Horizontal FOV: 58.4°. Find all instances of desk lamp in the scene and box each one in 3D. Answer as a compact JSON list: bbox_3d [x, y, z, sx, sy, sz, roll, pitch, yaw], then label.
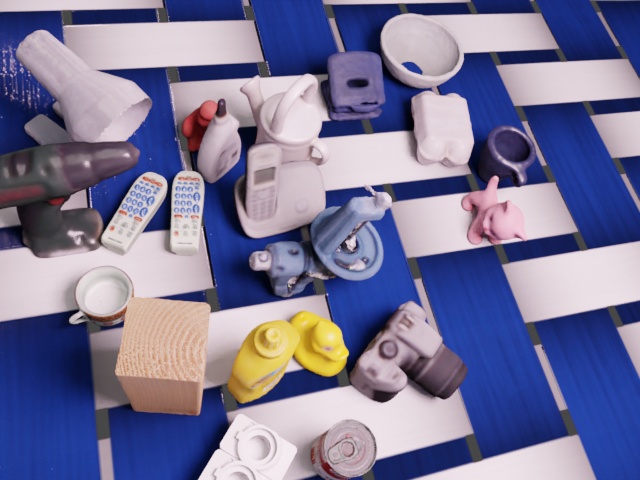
[{"bbox_3d":[-0.347,-0.186,0.830,0.203,0.213,0.118,36,62,7],"label":"desk lamp"}]

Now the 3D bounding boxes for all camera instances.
[{"bbox_3d":[0.137,0.176,0.824,0.136,0.100,0.143,38,62,7],"label":"camera"}]

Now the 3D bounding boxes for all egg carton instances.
[{"bbox_3d":[0.222,-0.204,1.049,0.107,0.069,0.150,2,64,-12],"label":"egg carton"}]

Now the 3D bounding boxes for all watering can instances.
[{"bbox_3d":[-0.055,-0.189,0.908,0.173,0.194,0.101,20,61,-2],"label":"watering can"}]

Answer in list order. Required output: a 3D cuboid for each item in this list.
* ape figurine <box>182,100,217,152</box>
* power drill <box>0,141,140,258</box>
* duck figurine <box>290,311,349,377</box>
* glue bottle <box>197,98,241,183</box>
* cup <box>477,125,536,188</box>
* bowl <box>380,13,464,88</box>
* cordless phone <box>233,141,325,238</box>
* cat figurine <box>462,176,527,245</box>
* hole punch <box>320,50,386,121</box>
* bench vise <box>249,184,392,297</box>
[{"bbox_3d":[-0.184,-0.193,0.939,0.078,0.092,0.076,23,61,0],"label":"ape figurine"},{"bbox_3d":[-0.353,-0.056,0.767,0.230,0.208,0.075,-10,66,-17],"label":"power drill"},{"bbox_3d":[0.002,0.140,0.819,0.078,0.086,0.104,-35,76,-25],"label":"duck figurine"},{"bbox_3d":[-0.153,-0.160,0.883,0.037,0.173,0.078,39,63,9],"label":"glue bottle"},{"bbox_3d":[0.328,-0.132,1.023,0.092,0.095,0.117,-6,65,-15],"label":"cup"},{"bbox_3d":[0.188,-0.353,1.113,0.167,0.074,0.167,5,63,-10],"label":"bowl"},{"bbox_3d":[-0.055,-0.088,0.863,0.148,0.185,0.094,-20,70,-21],"label":"cordless phone"},{"bbox_3d":[0.298,-0.046,0.960,0.067,0.117,0.128,0,64,-12],"label":"cat figurine"},{"bbox_3d":[0.065,-0.279,1.039,0.109,0.091,0.101,-8,66,-16],"label":"hole punch"},{"bbox_3d":[0.014,0.012,0.809,0.208,0.219,0.121,-28,73,-23],"label":"bench vise"}]
